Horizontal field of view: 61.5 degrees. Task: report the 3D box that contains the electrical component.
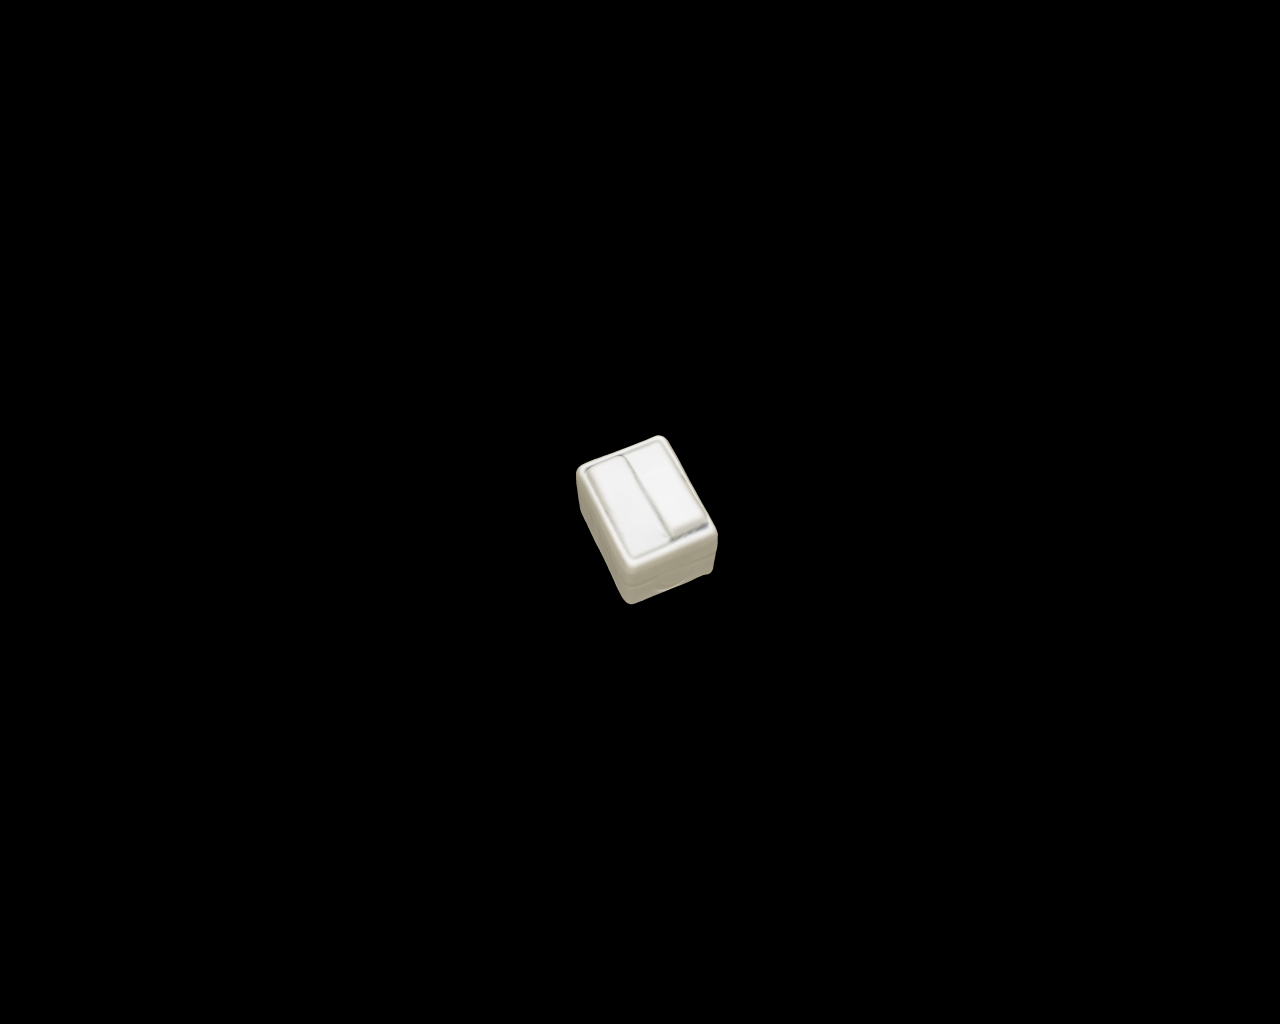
[{"bbox_3d":[0.001,-0.003,0.650,0.062,0.096,0.061,-21,-28,-12],"label":"electrical component"}]
